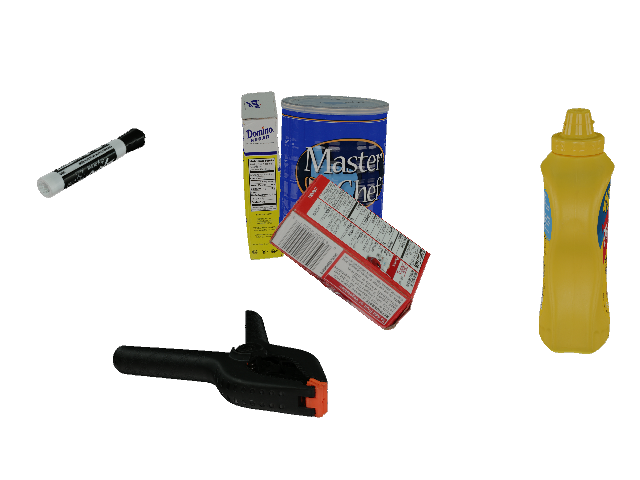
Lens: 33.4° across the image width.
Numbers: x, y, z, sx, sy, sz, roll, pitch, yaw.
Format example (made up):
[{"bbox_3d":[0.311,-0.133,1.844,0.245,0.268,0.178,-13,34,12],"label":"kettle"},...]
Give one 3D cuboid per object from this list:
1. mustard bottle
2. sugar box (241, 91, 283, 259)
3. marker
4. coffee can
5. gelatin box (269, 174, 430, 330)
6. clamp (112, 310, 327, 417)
[{"bbox_3d":[0.208,-0.011,0.868,0.058,0.192,0.096,2,18,17],"label":"mustard bottle"},{"bbox_3d":[-0.068,-0.076,1.246,0.048,0.176,0.093,-5,26,-2],"label":"sugar box"},{"bbox_3d":[-0.202,-0.071,0.954,0.020,0.020,0.120,0,27,41],"label":"marker"},{"bbox_3d":[0.011,-0.064,1.028,0.103,0.140,0.103,2,13,-1],"label":"coffee can"},{"bbox_3d":[0.019,0.006,0.641,0.089,0.030,0.073,37,24,-2],"label":"gelatin box"},{"bbox_3d":[-0.061,0.109,0.959,0.210,0.036,0.164,13,21,40],"label":"clamp"}]
